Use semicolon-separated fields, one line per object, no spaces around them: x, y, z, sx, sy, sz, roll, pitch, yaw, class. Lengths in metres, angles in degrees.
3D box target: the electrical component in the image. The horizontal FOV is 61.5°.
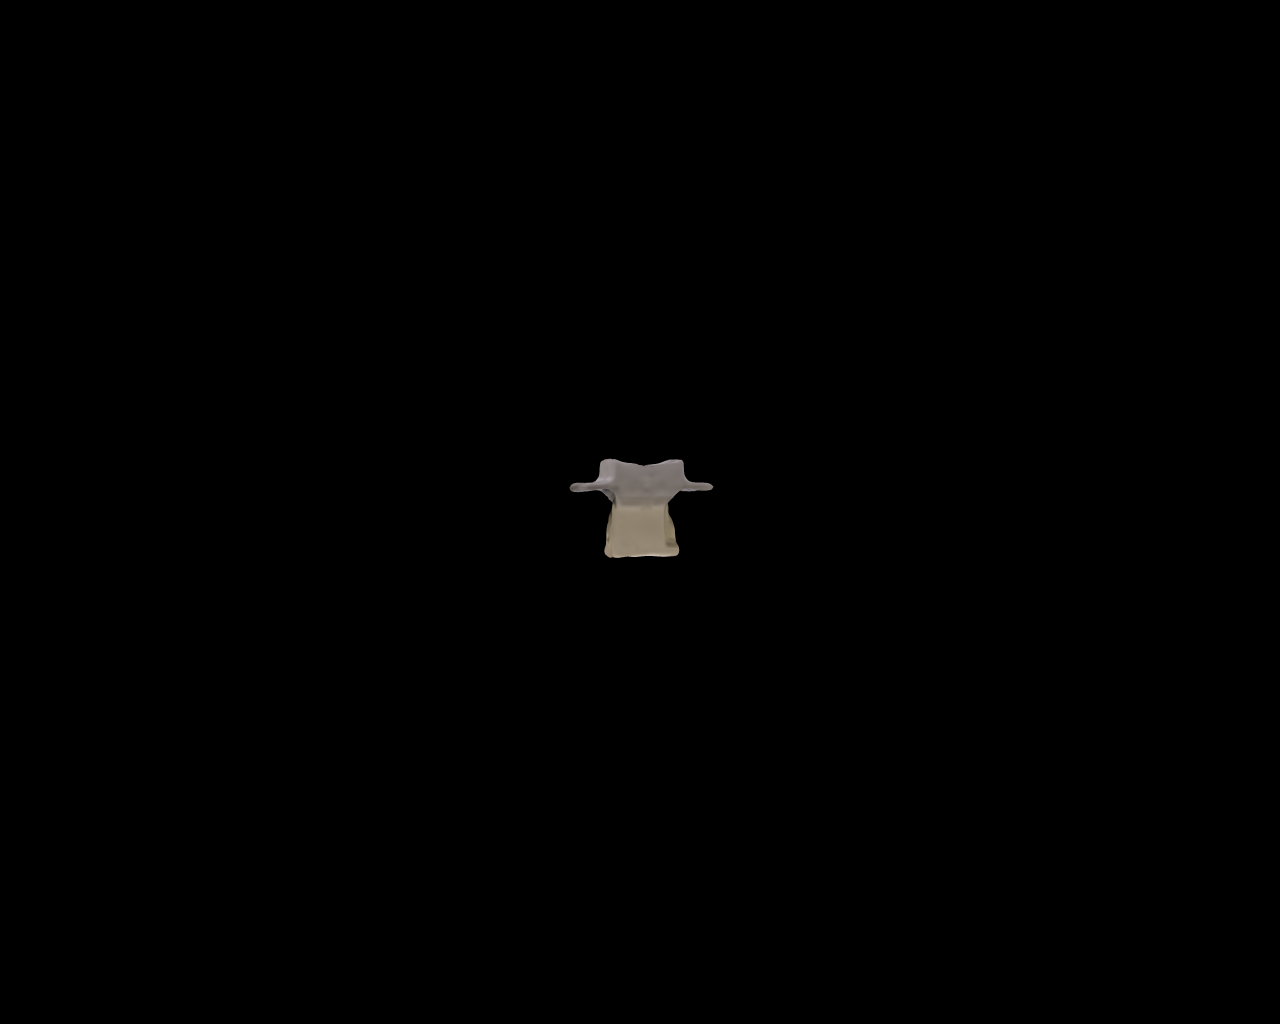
0.001;-0.003;0.650;0.081;0.063;0.042;0;0;-13;electrical component
